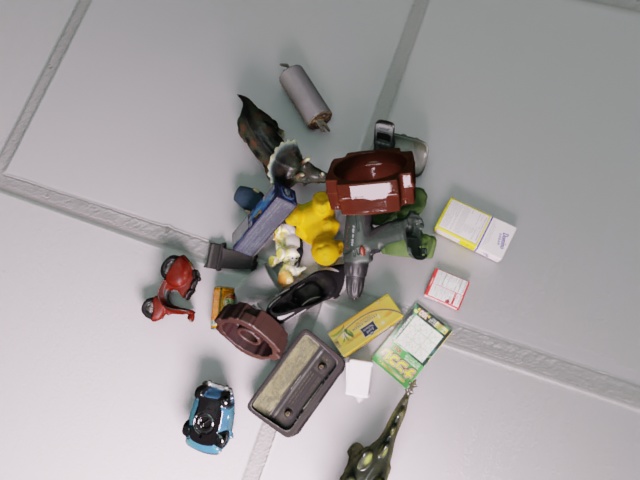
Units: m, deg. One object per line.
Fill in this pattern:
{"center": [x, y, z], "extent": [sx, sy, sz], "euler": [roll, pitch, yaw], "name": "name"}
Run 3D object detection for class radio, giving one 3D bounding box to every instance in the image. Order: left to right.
{"center": [-0.049, 0.338, 1.264], "extent": [0.131, 0.073, 0.229], "euler": [35, 83, 14], "name": "radio"}

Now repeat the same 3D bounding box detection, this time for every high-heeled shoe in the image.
{"center": [-0.018, 0.116, 1.282], "extent": [0.249, 0.145, 0.086], "euler": [-36, 75, -1], "name": "high-heeled shoe"}

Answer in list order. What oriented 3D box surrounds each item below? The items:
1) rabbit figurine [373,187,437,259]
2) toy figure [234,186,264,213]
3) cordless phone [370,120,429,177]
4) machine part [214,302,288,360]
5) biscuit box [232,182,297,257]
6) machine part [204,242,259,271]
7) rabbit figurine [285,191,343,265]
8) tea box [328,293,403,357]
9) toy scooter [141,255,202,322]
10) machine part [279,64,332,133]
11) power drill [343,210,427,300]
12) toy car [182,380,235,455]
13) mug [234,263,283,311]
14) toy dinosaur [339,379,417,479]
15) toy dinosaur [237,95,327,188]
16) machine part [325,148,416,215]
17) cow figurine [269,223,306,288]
{"center": [0.212, -0.044, 1.313], "extent": [0.159, 0.121, 0.170], "euler": [7, 91, 31], "name": "rabbit figurine"}
{"center": [-0.150, -0.091, 1.398], "extent": [0.155, 0.064, 0.058], "euler": [27, 42, 8], "name": "toy figure"}
{"center": [0.199, -0.238, 1.329], "extent": [0.147, 0.184, 0.088], "euler": [16, 74, 11], "name": "cordless phone"}
{"center": [-0.159, 0.213, 1.260], "extent": [0.179, 0.179, 0.056], "euler": [22, 57, 12], "name": "machine part"}
{"center": [-0.137, -0.048, 1.309], "extent": [0.202, 0.062, 0.059], "euler": [-45, 37, 30], "name": "biscuit box"}
{"center": [-0.227, 0.048, 1.383], "extent": [0.139, 0.039, 0.084], "euler": [10, 72, 11], "name": "machine part"}
{"center": [-0.003, -0.004, 1.306], "extent": [0.122, 0.162, 0.173], "euler": [-20, 51, 1], "name": "rabbit figurine"}
{"center": [0.109, 0.203, 1.269], "extent": [0.170, 0.098, 0.068], "euler": [-32, 74, -4], "name": "tea box"}
{"center": [-0.356, 0.134, 1.357], "extent": [0.135, 0.075, 0.184], "euler": [24, 83, 13], "name": "toy scooter"}
{"center": [-0.039, -0.386, 1.453], "extent": [0.079, 0.079, 0.243], "euler": [-30, 73, -1], "name": "machine part"}
{"center": [0.143, 0.020, 1.248], "extent": [0.207, 0.086, 0.232], "euler": [-10, 81, 45], "name": "power drill"}
{"center": [-0.247, 0.405, 1.255], "extent": [0.109, 0.103, 0.161], "euler": [10, 87, 12], "name": "toy car"}
{"center": [-0.151, 0.128, 1.335], "extent": [0.107, 0.080, 0.109], "euler": [-30, 79, 10], "name": "mug"}
{"center": [0.094, 0.506, 1.139], "extent": [0.105, 0.198, 0.471], "euler": [24, 81, 9], "name": "toy dinosaur"}
{"center": [-0.140, -0.259, 1.373], "extent": [0.131, 0.192, 0.405], "euler": [-37, 75, -5], "name": "toy dinosaur"}
{"center": [0.121, -0.136, 1.251], "extent": [0.202, 0.201, 0.087], "euler": [-5, 119, 13], "name": "machine part"}
{"center": [-0.076, 0.038, 1.346], "extent": [0.068, 0.098, 0.167], "euler": [-27, 67, 46], "name": "cow figurine"}
